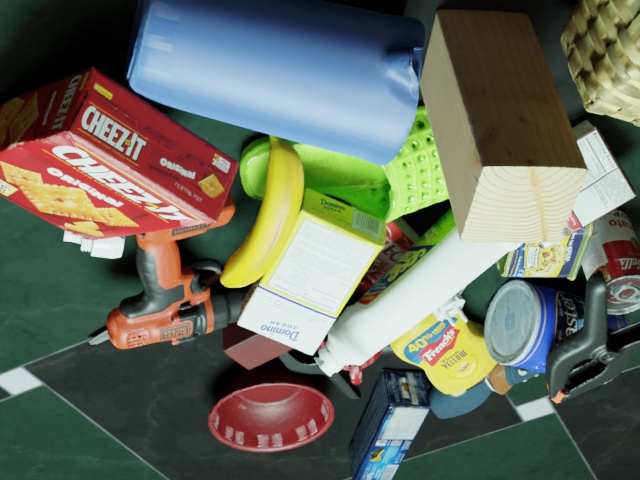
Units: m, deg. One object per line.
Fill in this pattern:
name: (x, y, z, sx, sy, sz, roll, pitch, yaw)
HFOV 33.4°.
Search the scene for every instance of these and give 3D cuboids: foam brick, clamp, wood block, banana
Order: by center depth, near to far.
wood block: (0.154, -0.104, 0.935, 0.090, 0.206, 0.091, 0, 138, -10)
banana: (-0.053, -0.018, 1.048, 0.037, 0.070, 0.198, 3, 124, -29)
clamp: (0.325, 0.114, 1.182, 0.164, 0.036, 0.210, 8, 136, -17)
foam brick: (-0.070, 0.108, 1.260, 0.078, 0.053, 0.051, -27, 135, 23)
clamp: (0.021, 0.137, 1.319, 0.171, 0.039, 0.120, 26, 119, -34)

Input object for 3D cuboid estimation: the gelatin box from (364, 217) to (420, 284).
gelatin box: (0.065, 0.004, 1.177, 0.073, 0.030, 0.089, -28, 135, 21)

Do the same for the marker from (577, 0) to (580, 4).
marker: (0.241, -0.218, 0.960, 0.020, 0.020, 0.121, -7, 139, 0)

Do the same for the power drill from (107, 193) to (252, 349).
power drill: (-0.134, 0.030, 1.130, 0.184, 0.057, 0.188, -13, 133, -25)

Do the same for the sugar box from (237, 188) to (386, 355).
sugar box: (-0.011, 0.036, 1.104, 0.093, 0.048, 0.176, 24, 130, -10)

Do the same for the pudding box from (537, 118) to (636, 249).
pudding box: (0.252, -0.056, 1.094, 0.113, 0.039, 0.090, -32, 107, 9)

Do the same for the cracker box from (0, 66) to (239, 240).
cracker box: (-0.206, -0.066, 0.961, 0.164, 0.072, 0.214, 32, 155, -36)

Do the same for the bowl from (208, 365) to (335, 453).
bowl: (-0.064, 0.209, 1.373, 0.162, 0.055, 0.162, -4, 139, -4)

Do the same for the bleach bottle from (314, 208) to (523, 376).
bleach bottle: (0.095, 0.055, 1.128, 0.251, 0.102, 0.068, -43, 102, 7)

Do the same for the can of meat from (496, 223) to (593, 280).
can of meat: (0.245, -0.002, 1.178, 0.084, 0.057, 0.102, 0, 138, -5)

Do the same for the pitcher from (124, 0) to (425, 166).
pitcher: (-0.042, -0.150, 0.927, 0.242, 0.145, 0.149, 11, 124, -15)

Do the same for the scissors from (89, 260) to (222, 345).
scissors: (-0.174, 0.088, 1.249, 0.096, 0.016, 0.202, 29, 127, -34)

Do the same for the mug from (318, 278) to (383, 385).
mug: (0.036, 0.110, 1.230, 0.093, 0.117, 0.081, -10, 150, -1)

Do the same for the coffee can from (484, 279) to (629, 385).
coffee can: (0.283, 0.111, 1.277, 0.140, 0.103, 0.103, 14, 134, -23)

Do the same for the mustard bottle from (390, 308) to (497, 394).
mustard bottle: (0.136, 0.113, 1.290, 0.096, 0.058, 0.191, -38, 131, 14)

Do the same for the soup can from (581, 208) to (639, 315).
soup can: (0.324, 0.022, 1.182, 0.068, 0.102, 0.068, -4, 139, -4)
